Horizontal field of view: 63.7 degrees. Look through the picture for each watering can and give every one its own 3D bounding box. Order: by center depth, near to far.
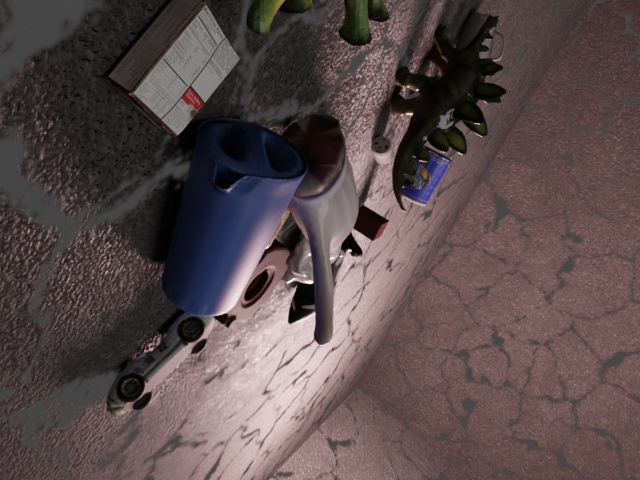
[{"bbox_3d":[0.002,-0.039,0.780,0.219,0.104,0.356,69,20,-53],"label":"watering can"}]

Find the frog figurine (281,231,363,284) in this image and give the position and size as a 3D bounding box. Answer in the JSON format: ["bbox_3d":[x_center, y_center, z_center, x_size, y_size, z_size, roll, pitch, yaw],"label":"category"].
[{"bbox_3d":[-0.014,0.020,1.057,0.158,0.123,0.138,-24,180,26],"label":"frog figurine"}]

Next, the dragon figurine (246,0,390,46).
[{"bbox_3d":[0.020,-0.338,0.502,0.420,0.122,0.237,-66,165,-47],"label":"dragon figurine"}]
